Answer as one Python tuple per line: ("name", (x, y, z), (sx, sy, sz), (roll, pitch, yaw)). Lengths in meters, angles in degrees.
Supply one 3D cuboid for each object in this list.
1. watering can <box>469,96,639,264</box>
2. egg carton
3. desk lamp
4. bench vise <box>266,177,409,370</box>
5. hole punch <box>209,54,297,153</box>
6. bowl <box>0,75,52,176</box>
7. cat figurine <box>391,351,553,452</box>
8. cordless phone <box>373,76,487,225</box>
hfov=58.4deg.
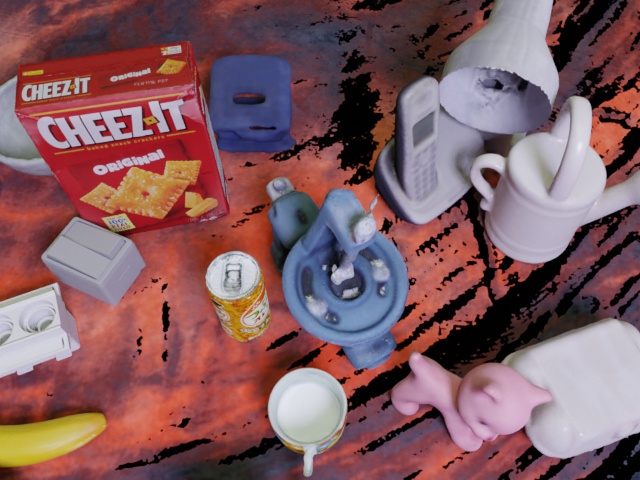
("watering can", (0.251, -0.066, 0.600), (0.173, 0.194, 0.101), (-5, 58, -2))
("egg carton", (0.253, 0.140, 0.545), (0.150, 0.069, 0.107), (-18, 59, -10))
("desk lamp", (0.209, -0.190, 0.666), (0.117, 0.214, 0.203), (17, 60, 11))
("bench vise", (-0.003, 0.010, 0.541), (0.207, 0.220, 0.122), (36, 65, 21))
("hole punch", (-0.085, -0.173, 0.733), (0.108, 0.091, 0.101), (0, 58, 1))
("bowl", (-0.332, -0.139, 0.725), (0.167, 0.075, 0.167), (0, 58, 1))
("cat figurine", (0.134, 0.138, 0.520), (0.127, 0.118, 0.067), (25, 62, 16))
("cordless phone", (0.131, -0.117, 0.639), (0.094, 0.185, 0.148), (40, 67, 23))
